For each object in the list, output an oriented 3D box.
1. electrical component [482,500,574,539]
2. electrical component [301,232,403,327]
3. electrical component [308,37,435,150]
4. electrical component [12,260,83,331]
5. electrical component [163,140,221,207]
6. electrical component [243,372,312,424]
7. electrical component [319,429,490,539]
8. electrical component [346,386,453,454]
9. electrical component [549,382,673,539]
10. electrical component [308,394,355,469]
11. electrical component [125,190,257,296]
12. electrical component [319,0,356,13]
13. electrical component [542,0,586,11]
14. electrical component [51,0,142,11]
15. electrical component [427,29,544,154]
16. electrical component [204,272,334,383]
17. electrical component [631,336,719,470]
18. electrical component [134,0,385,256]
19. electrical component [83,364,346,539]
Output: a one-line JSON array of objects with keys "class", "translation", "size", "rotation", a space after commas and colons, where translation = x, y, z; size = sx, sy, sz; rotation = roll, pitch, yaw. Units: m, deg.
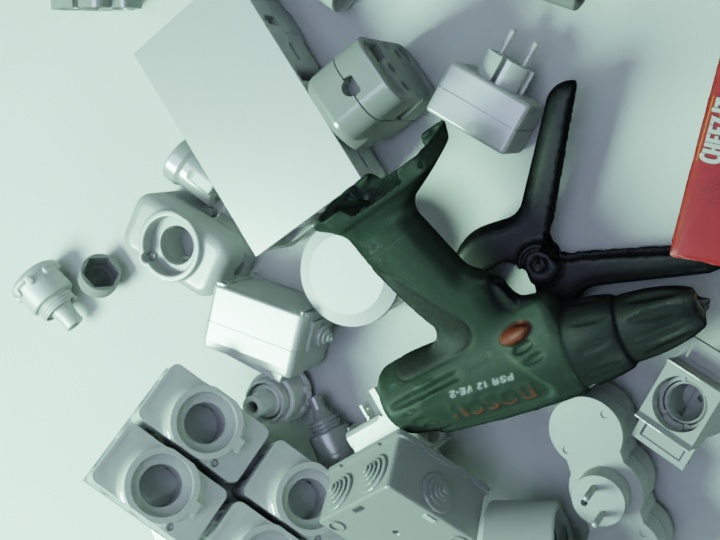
[{"class": "electrical component", "translation": [0.129, 0.214, 0.758], "size": [0.060, 0.108, 0.108], "rotation": [-10, 93, 18]}, {"class": "electrical component", "translation": [0.000, 0.000, 0.814], "size": [0.080, 0.051, 0.080], "rotation": [3, 98, 23]}, {"class": "electrical component", "translation": [0.007, -0.125, 0.770], "size": [0.059, 0.095, 0.053], "rotation": [-37, 82, 24]}, {"class": "electrical component", "translation": [-0.269, 0.025, 0.941], "size": [0.062, 0.048, 0.048], "rotation": [47, 112, 4]}, {"class": "electrical component", "translation": [-0.129, -0.078, 0.868], "size": [0.046, 0.040, 0.040], "rotation": [37, 110, 9]}, {"class": "electrical component", "translation": [-0.070, 0.102, 0.853], "size": [0.048, 0.062, 0.048], "rotation": [3, 98, 23]}, {"class": "electrical component", "translation": [0.030, 0.169, 0.774], "size": [0.100, 0.048, 0.100], "rotation": [35, 134, -19]}, {"class": "electrical component", "translation": [0.028, 0.127, 0.825], "size": [0.064, 0.042, 0.081], "rotation": [-34, 82, 27]}, {"class": "electrical component", "translation": [0.169, 0.152, 0.741], "size": [0.052, 0.074, 0.138], "rotation": [-17, 94, 31]}, {"class": "electrical component", "translation": [-0.025, 0.128, 0.852], "size": [0.035, 0.035, 0.061], "rotation": [-26, 83, 24]}, {"class": "electrical component", "translation": [-0.138, -0.022, 0.868], "size": [0.095, 0.059, 0.053], "rotation": [31, 108, 17]}, {"class": "electrical component", "translation": [-0.026, -0.246, 0.797], "size": [0.077, 0.043, 0.079], "rotation": [39, 110, 15]}, {"class": "electrical component", "translation": [0.135, -0.207, 0.726], "size": [0.047, 0.055, 0.055], "rotation": [27, 107, 15]}, {"class": "electrical component", "translation": [-0.216, -0.241, 0.874], "size": [0.078, 0.058, 0.057], "rotation": [5, 102, 24]}, {"class": "electrical component", "translation": [0.098, -0.130, 0.756], "size": [0.066, 0.047, 0.076], "rotation": [33, 109, 17]}, {"class": "electrical component", "translation": [-0.065, 0.048, 0.844], "size": [0.096, 0.062, 0.061], "rotation": [19, 104, 21]}, {"class": "electrical component", "translation": [0.223, 0.087, 0.719], "size": [0.042, 0.064, 0.081], "rotation": [36, 111, 30]}, {"class": "electrical component", "translation": [-0.075, -0.119, 0.826], "size": [0.105, 0.060, 0.186], "rotation": [-35, 83, 24]}, {"class": "electrical component", "translation": [-0.098, 0.168, 0.811], "size": [0.186, 0.060, 0.105], "rotation": [38, 69, -8]}]
